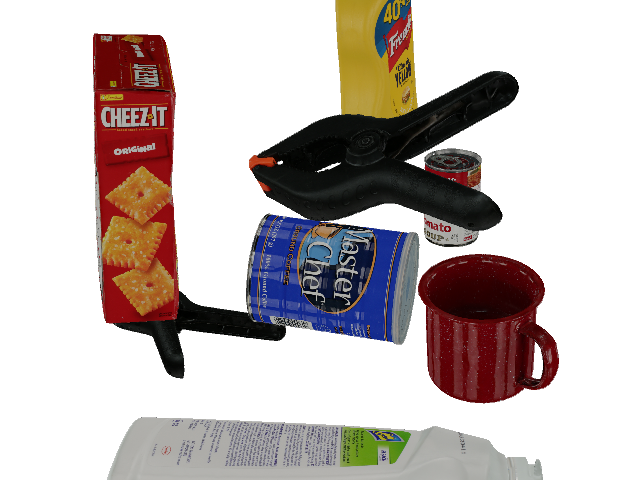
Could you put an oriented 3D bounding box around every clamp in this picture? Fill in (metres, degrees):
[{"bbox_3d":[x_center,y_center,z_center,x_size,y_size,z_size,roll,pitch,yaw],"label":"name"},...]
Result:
[{"bbox_3d":[0.037,-0.041,0.640,0.172,0.039,0.120,-14,38,19],"label":"clamp"},{"bbox_3d":[-0.164,0.085,1.127,0.210,0.036,0.164,18,20,28],"label":"clamp"}]

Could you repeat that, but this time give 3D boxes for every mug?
[{"bbox_3d":[0.130,0.073,0.803,0.093,0.081,0.117,-29,38,-35],"label":"mug"}]

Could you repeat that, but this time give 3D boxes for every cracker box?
[{"bbox_3d":[-0.164,-0.059,0.949,0.072,0.214,0.164,-2,27,-12],"label":"cracker box"}]

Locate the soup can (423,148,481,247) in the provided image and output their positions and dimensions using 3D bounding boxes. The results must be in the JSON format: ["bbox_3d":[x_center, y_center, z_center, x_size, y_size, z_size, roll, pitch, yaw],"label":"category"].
[{"bbox_3d":[0.158,-0.052,1.286,0.068,0.102,0.068,-2,26,1],"label":"soup can"}]

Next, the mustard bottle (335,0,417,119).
[{"bbox_3d":[0.047,-0.177,0.910,0.058,0.192,0.096,11,34,27],"label":"mustard bottle"}]

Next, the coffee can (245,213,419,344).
[{"bbox_3d":[0.013,0.035,0.979,0.140,0.103,0.102,8,2,12],"label":"coffee can"}]

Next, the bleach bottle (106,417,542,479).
[{"bbox_3d":[0.006,0.149,0.639,0.251,0.068,0.102,0,17,3],"label":"bleach bottle"}]
